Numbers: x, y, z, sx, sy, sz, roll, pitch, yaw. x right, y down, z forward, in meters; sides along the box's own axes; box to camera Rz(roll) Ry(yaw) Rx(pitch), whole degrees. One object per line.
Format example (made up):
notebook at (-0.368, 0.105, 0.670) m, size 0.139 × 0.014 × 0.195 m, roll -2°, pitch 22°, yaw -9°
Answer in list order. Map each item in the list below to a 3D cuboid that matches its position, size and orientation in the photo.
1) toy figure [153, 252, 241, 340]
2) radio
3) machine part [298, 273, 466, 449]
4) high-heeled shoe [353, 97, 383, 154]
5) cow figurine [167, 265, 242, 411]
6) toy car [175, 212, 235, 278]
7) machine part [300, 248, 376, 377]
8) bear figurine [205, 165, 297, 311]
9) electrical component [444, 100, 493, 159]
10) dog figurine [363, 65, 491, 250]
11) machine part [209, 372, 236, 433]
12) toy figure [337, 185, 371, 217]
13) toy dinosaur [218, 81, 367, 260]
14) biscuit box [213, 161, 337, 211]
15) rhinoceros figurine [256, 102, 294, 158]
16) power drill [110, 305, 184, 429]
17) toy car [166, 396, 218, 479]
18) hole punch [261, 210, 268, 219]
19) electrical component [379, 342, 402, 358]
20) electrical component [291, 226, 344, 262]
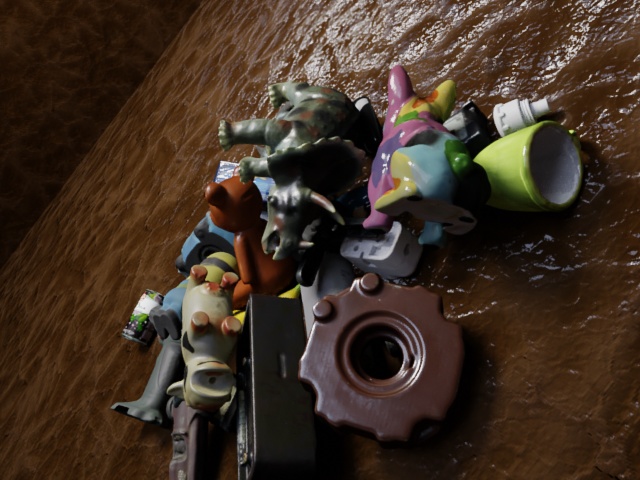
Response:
toy figure at (-0.190, 0.088, 0.871) m, size 0.082 × 0.089 × 0.180 m, roll 20°, pitch 33°, yaw 23°
radio at (-0.060, 0.190, 0.649) m, size 0.230 × 0.073 × 0.131 m, roll -98°, pitch 20°, yaw -46°
machine part at (0.064, 0.122, 0.554) m, size 0.179 × 0.056 × 0.179 m, roll -5°, pitch 63°, yaw 9°
high-heeled shoe at (0.025, -0.170, 0.883) m, size 0.145 × 0.086 × 0.249 m, roll -24°, pitch 21°, yaw 7°
cow figurine at (-0.155, 0.142, 0.725) m, size 0.195 × 0.085 × 0.127 m, roll -107°, pitch 34°, yaw -50°
toy car at (-0.189, 0.014, 0.994) m, size 0.161 × 0.109 × 0.103 m, roll -47°, pitch 10°, yaw 30°
machine part at (0.019, 0.098, 0.679) m, size 0.079 × 0.079 × 0.243 m, roll -37°, pitch 36°, yaw 23°
bear figurine at (-0.123, -0.004, 0.820) m, size 0.132 × 0.195 × 0.120 m, roll -20°, pitch 20°, yaw 35°
electrical component at (0.186, -0.117, 0.694) m, size 0.075 × 0.047 × 0.119 m, roll -33°, pitch 40°, yaw 29°
dog figurine at (0.119, -0.112, 0.613) m, size 0.191 × 0.108 × 0.219 m, roll 125°, pitch 155°, yaw -70°
machine part at (-0.158, 0.231, 0.810) m, size 0.139 × 0.039 × 0.084 m, roll 7°, pitch 74°, yaw 50°
toy figure at (0.089, -0.062, 0.755) m, size 0.154 × 0.057 × 0.064 m, roll -22°, pitch 51°, yaw 31°
toy dinosaur at (-0.008, -0.151, 0.761) m, size 0.192 × 0.131 × 0.405 m, roll 7°, pitch 41°, yaw 16°
biscuit box at (-0.076, -0.080, 0.876) m, size 0.203 × 0.062 × 0.059 m, roll 11°, pitch 81°, yaw 22°
rhinoceros figurine at (-0.077, -0.188, 1.049) m, size 0.112 × 0.073 × 0.190 m, roll -10°, pitch 53°, yaw 44°
power drill at (-0.274, 0.213, 0.937) m, size 0.232 × 0.086 × 0.207 m, roll -3°, pitch 50°, yaw 46°
toy car at (-0.182, 0.298, 0.737) m, size 0.089 × 0.053 × 0.202 m, roll -19°, pitch 61°, yaw 36°
hole punch at (-0.088, -0.060, 0.956) m, size 0.116 × 0.092 × 0.142 m, roll 38°, pitch 88°, yaw 27°
electrical component at (0.091, 0.093, 0.646) m, size 0.063 × 0.021 × 0.094 m, roll -41°, pitch 35°, yaw 17°
electrical component at (-0.003, -0.001, 0.815) m, size 0.102 × 0.045 × 0.078 m, roll -26°, pitch 33°, yaw 36°
